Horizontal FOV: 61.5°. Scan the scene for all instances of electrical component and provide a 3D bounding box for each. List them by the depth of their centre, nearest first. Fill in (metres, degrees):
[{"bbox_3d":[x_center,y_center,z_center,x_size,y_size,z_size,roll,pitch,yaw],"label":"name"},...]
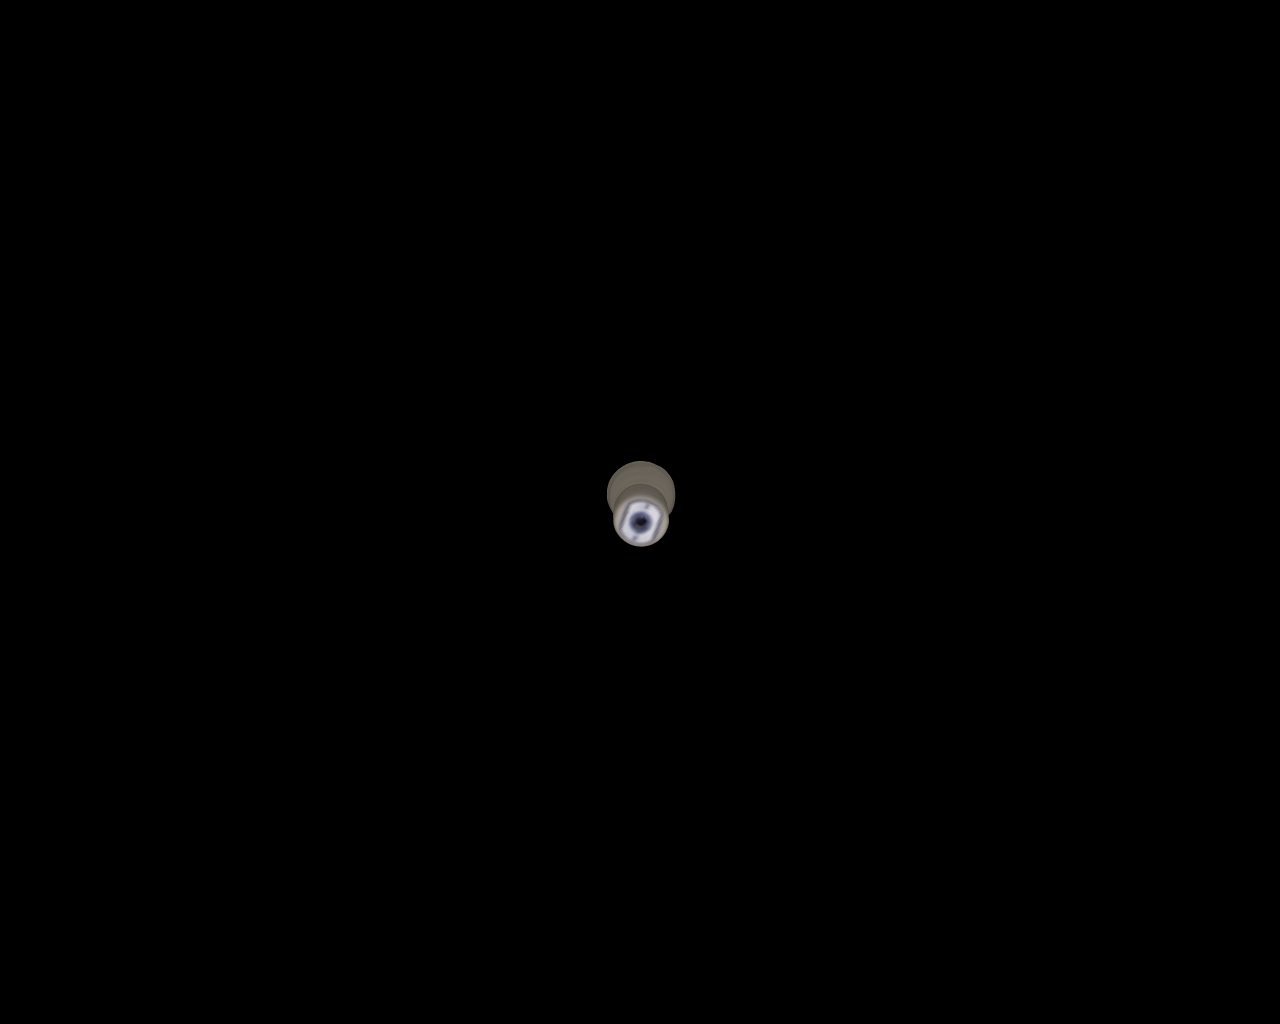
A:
[{"bbox_3d":[0.001,-0.003,0.650,0.044,0.044,0.065,0,16,0],"label":"electrical component"}]
